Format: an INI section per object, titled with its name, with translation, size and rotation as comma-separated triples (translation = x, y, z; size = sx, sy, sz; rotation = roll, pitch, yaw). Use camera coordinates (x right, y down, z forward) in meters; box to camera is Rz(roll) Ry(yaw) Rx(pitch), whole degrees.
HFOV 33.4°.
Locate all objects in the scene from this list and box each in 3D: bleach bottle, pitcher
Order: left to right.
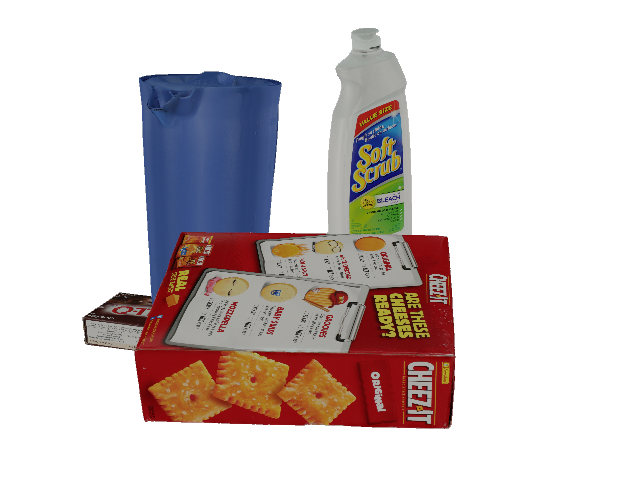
[pitcher]
translation = -0.101, -0.041, 1.033
size = 0.149, 0.243, 0.145
rotation = -2, 14, -16
[bleach bottle]
translation = 0.048, -0.107, 1.182
size = 0.102, 0.251, 0.068
rotation = -10, 24, -13

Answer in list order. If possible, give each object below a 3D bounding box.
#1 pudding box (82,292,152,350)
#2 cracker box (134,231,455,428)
[pudding box]
translation = -0.203, 0.095, 1.232
size = 0.114, 0.039, 0.090
rotation = 3, 16, 17
[cracker box]
translation = -0.012, 0.062, 0.781
size = 0.214, 0.072, 0.164
rotation = 1, 30, 5
